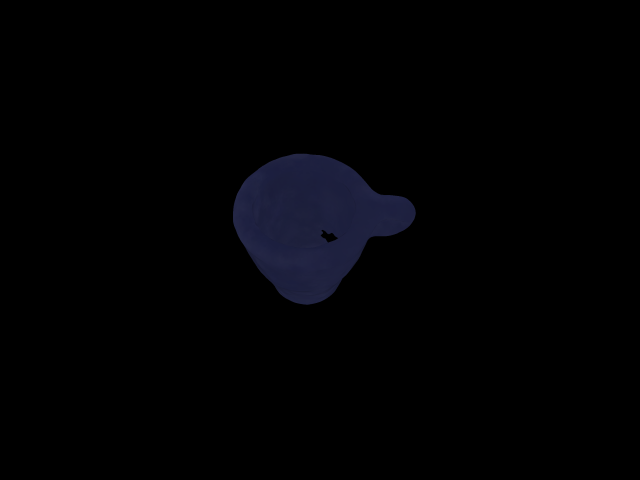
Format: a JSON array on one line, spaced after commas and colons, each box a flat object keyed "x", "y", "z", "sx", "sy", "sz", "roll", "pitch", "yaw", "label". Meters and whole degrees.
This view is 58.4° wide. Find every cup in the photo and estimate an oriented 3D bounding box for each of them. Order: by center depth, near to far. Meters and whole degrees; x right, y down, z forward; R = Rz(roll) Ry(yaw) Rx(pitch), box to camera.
[{"x": 0.004, "y": 0.001, "z": 0.400, "sx": 0.117, "sy": 0.095, "sz": 0.091, "roll": -3, "pitch": 55, "yaw": -2, "label": "cup"}]
